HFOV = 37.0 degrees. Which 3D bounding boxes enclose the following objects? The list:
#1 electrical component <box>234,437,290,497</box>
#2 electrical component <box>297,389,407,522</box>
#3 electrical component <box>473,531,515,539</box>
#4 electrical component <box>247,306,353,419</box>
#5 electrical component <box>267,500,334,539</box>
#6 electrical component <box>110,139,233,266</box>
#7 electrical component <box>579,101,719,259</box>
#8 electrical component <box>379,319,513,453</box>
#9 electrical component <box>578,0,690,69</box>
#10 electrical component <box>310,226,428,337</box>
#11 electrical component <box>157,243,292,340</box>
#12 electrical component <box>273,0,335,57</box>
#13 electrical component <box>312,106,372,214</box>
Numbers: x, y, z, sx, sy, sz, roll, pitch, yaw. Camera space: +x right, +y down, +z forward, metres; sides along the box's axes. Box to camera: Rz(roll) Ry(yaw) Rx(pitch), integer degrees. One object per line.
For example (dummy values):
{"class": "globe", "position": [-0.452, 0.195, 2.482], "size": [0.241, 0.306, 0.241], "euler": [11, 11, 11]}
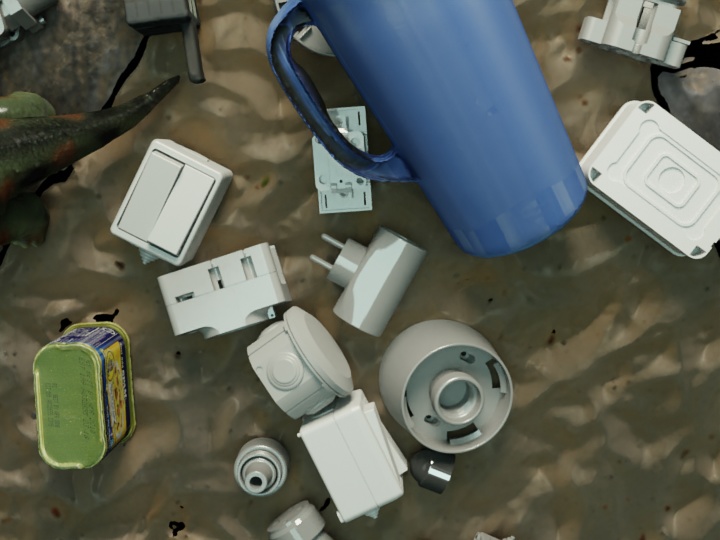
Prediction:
{"class": "electrical component", "position": [-0.079, 0.159, 0.852], "size": [0.043, 0.062, 0.043], "euler": [0, 96, 1]}
{"class": "electrical component", "position": [0.000, 0.150, 0.849], "size": [0.061, 0.061, 0.096], "euler": [-26, 95, 4]}
{"class": "electrical component", "position": [0.111, 0.259, 0.859], "size": [0.061, 0.061, 0.096], "euler": [24, 96, -1]}
{"class": "electrical component", "position": [-0.045, 0.073, 0.834], "size": [0.051, 0.080, 0.080], "euler": [-35, 94, 9]}
{"class": "electrical component", "position": [-0.043, 0.220, 0.867], "size": [0.045, 0.045, 0.055], "euler": [-34, 94, 4]}
{"class": "electrical component", "position": [-0.148, -0.047, 0.832], "size": [0.062, 0.061, 0.096], "euler": [27, 96, -2]}
{"class": "electrical component", "position": [0.232, -0.069, 0.824], "size": [0.113, 0.057, 0.078], "euler": [36, 96, -3]}
{"class": "electrical component", "position": [0.069, 0.093, 0.853], "size": [0.099, 0.064, 0.099], "euler": [-2, 103, -11]}
{"class": "electrical component", "position": [0.212, -0.190, 0.811], "size": [0.078, 0.058, 0.057], "euler": [17, 99, -1]}
{"class": "electrical component", "position": [0.000, 0.000, 0.842], "size": [0.079, 0.044, 0.077], "euler": [29, 96, -2]}
{"class": "electrical component", "position": [-0.103, 0.020, 0.840], "size": [0.089, 0.050, 0.055], "euler": [-18, 87, 3]}
{"class": "electrical component", "position": [-0.017, -0.209, 0.807], "size": [0.099, 0.064, 0.099], "euler": [-1, 96, -12]}
{"class": "electrical component", "position": [-0.014, -0.084, 0.824], "size": [0.042, 0.064, 0.081], "euler": [-4, 97, 4]}
